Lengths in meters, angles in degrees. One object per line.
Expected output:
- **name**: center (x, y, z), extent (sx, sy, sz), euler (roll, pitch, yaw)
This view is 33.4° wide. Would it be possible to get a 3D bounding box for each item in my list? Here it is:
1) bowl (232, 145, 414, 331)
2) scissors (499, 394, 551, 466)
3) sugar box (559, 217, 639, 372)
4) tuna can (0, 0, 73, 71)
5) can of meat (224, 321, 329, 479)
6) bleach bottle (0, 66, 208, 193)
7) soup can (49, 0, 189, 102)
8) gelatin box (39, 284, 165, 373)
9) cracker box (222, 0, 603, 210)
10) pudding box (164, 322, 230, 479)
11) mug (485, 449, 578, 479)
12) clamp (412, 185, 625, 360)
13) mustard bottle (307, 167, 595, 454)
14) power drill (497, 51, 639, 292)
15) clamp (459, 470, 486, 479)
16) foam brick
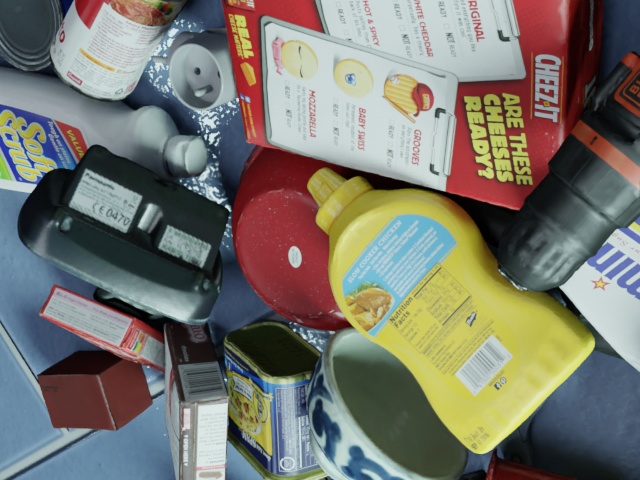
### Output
- **bowl**: center (-0.005, 0.001, 0.725), extent (0.162, 0.055, 0.162), euler (14, 117, 29)
- **scissors**: center (0.144, 0.132, 0.705), extent (0.096, 0.016, 0.202), euler (-29, 92, 38)
- **sugar box**: center (0.204, -0.018, 0.545), extent (0.176, 0.048, 0.093), euler (-43, 92, 18)
- **tuna can**: center (-0.214, -0.173, 0.804), extent (0.086, 0.033, 0.086), euler (14, 117, 29)
- **can of meat**: center (-0.031, 0.116, 0.773), extent (0.102, 0.057, 0.084), euler (30, 127, 57)
- **bleach bottle**: center (-0.197, -0.083, 0.815), extent (0.251, 0.068, 0.102), euler (9, 116, 28)
- **soup can**: center (-0.138, -0.154, 0.740), extent (0.068, 0.068, 0.102), euler (47, 128, 8)
- **gelatin box**: center (-0.169, 0.072, 0.854), extent (0.089, 0.073, 0.030), euler (18, 76, 27)
- **cracker box**: center (0.049, -0.117, 0.609), extent (0.214, 0.072, 0.164), euler (15, 134, 27)
- **pudding box**: center (-0.096, 0.126, 0.811), extent (0.039, 0.113, 0.090), euler (-3, 117, -12)
- **mug**: center (0.135, 0.193, 0.661), extent (0.081, 0.117, 0.093), euler (13, 121, 13)
- **clamp**: center (0.155, 0.039, 0.637), extent (0.210, 0.036, 0.164), euler (-3, 98, 31)
- **mustard bottle**: center (0.062, 0.027, 0.634), extent (0.192, 0.058, 0.096), euler (46, 113, 16)
- **power drill**: center (0.182, -0.010, 0.460), extent (0.184, 0.057, 0.188), euler (-53, 48, 14)
- **clamp**: center (0.049, 0.198, 0.784), extent (0.120, 0.039, 0.172), euler (31, 121, 26)
- **foam brick**: center (-0.191, 0.127, 0.906), extent (0.078, 0.051, 0.053), euler (-4, 106, 35)
